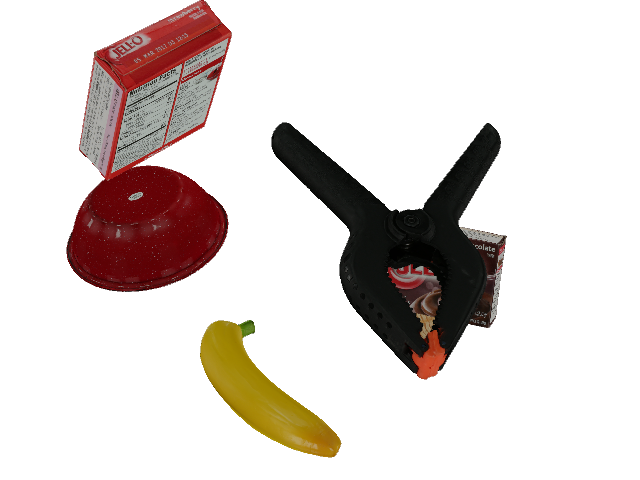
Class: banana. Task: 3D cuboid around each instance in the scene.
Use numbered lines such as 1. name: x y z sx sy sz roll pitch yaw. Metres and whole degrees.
1. banana: -0.052 0.110 0.850 0.069 0.037 0.198 -7 29 -23

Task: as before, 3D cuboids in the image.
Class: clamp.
1. clamp: 0.046 -0.006 0.705 0.164 0.210 0.036 4 -40 -3

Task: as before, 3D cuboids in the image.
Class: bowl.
1. bowl: -0.173 -0.024 1.035 0.162 0.055 0.162 -5 41 4

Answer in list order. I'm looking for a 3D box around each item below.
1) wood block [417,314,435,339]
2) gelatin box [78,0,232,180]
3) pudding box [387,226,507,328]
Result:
1. wood block: 0.167 0.067 1.629 0.091 0.090 0.206 4 22 11
2. gelatin box: -0.091 -0.081 0.581 0.073 0.030 0.089 -35 -15 -31
3. pudding box: 0.124 0.030 1.068 0.114 0.090 0.039 10 22 18
